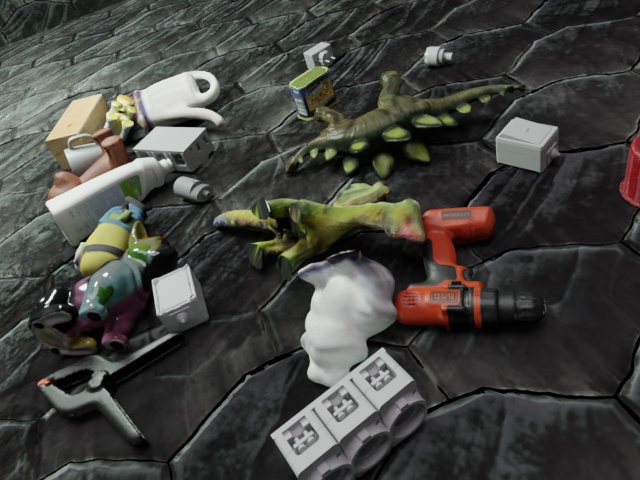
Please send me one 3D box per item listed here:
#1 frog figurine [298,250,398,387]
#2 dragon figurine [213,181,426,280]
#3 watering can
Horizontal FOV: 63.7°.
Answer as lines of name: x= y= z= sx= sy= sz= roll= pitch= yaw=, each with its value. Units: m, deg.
frog figurine: x=0.038 y=0.104 z=0.667 sx=0.136 sy=0.161 sz=0.122 roll=-16 pitch=-17 yaw=30
dragon figurine: x=0.003 y=-0.043 z=0.845 sx=0.245 sy=0.120 sz=0.412 roll=-20 pitch=21 yaw=-30
watering can: x=-0.350 y=-0.334 z=1.278 sx=0.225 sy=0.102 sz=0.355 roll=-23 pitch=40 yaw=-3
